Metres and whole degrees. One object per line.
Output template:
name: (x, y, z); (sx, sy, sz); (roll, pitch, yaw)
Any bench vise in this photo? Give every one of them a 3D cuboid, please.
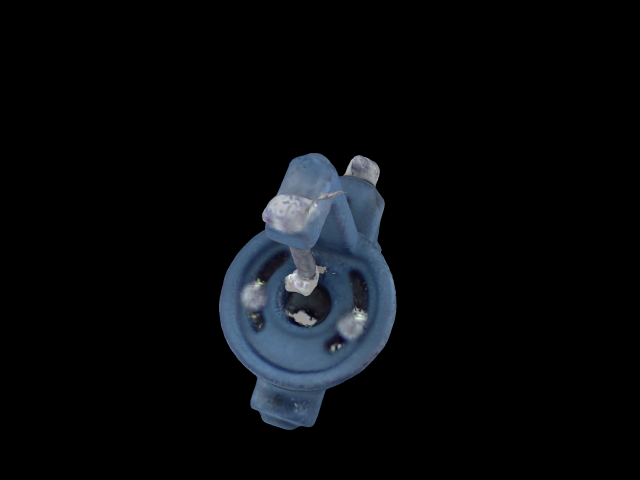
bench vise: (-0.008, 0.001, 0.400); (0.121, 0.220, 0.207); (1, 53, 1)
